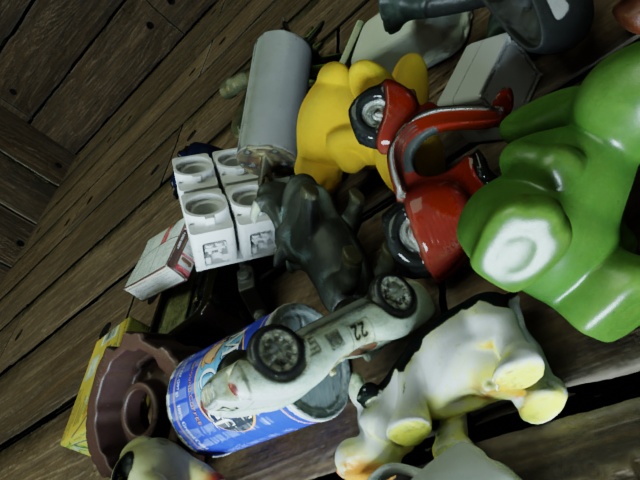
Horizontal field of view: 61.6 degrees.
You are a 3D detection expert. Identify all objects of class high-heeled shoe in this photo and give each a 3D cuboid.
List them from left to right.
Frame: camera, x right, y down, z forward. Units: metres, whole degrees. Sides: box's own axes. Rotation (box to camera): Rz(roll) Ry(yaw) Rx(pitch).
[{"bbox_3d":[0.136,-0.255,0.478,0.145,0.249,0.086,-45,-13,-33],"label":"high-heeled shoe"}]

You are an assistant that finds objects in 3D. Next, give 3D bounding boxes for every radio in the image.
[{"bbox_3d":[-0.147,0.052,0.726,0.131,0.073,0.230,-33,36,30],"label":"radio"}]

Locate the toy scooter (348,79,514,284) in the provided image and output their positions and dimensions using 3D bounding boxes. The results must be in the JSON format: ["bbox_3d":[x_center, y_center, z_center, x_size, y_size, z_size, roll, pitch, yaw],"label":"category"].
[{"bbox_3d":[0.109,-0.061,0.455,0.135,0.075,0.184,-17,82,13],"label":"toy scooter"}]

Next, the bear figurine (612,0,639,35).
[{"bbox_3d":[0.268,-0.287,0.475,0.132,0.120,0.196,-43,30,23],"label":"bear figurine"}]

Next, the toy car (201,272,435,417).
[{"bbox_3d":[0.004,0.078,0.401,0.202,0.056,0.073,-20,-14,-38],"label":"toy car"}]

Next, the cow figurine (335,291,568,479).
[{"bbox_3d":[0.075,0.101,0.376,0.167,0.068,0.098,-37,30,21],"label":"cow figurine"}]

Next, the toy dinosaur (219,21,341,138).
[{"bbox_3d":[-0.069,-0.264,0.886,0.199,0.105,0.471,-23,30,37],"label":"toy dinosaur"}]

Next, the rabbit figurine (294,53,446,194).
[{"bbox_3d":[0.066,-0.111,0.561,0.173,0.122,0.162,43,137,38],"label":"rabbit figurine"}]

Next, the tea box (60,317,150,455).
[{"bbox_3d":[-0.289,0.207,0.763,0.098,0.068,0.170,-34,36,30],"label":"tea box"}]

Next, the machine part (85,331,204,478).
[{"bbox_3d":[-0.187,0.188,0.593,0.179,0.056,0.179,-8,76,34],"label":"machine part"}]

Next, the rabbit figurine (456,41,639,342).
[{"bbox_3d":[0.179,-0.045,0.347,0.170,0.121,0.159,-58,5,20],"label":"rabbit figurine"}]

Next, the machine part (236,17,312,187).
[{"bbox_3d":[-0.054,-0.166,0.660,0.079,0.079,0.243,-19,59,44],"label":"machine part"}]

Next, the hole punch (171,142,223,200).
[{"bbox_3d":[-0.183,-0.106,0.911,0.092,0.115,0.142,-27,38,24],"label":"hole punch"}]

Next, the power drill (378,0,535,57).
[{"bbox_3d":[0.177,-0.299,0.599,0.208,0.086,0.232,9,68,18],"label":"power drill"}]

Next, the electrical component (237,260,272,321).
[{"bbox_3d":[-0.077,0.063,0.628,0.021,0.063,0.094,-20,36,2],"label":"electrical component"}]

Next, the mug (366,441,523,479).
[{"bbox_3d":[0.068,0.170,0.311,0.107,0.080,0.110,-48,30,-12],"label":"mug"}]

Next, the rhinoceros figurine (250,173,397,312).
[{"bbox_3d":[-0.001,-0.002,0.546,0.190,0.073,0.112,52,133,33],"label":"rhinoceros figurine"}]

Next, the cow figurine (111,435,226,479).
[{"bbox_3d":[-0.172,0.269,0.488,0.127,0.085,0.194,27,103,35],"label":"cow figurine"}]

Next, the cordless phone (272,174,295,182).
[{"bbox_3d":[-0.037,-0.069,0.700,0.147,0.088,0.184,-24,45,40],"label":"cordless phone"}]
